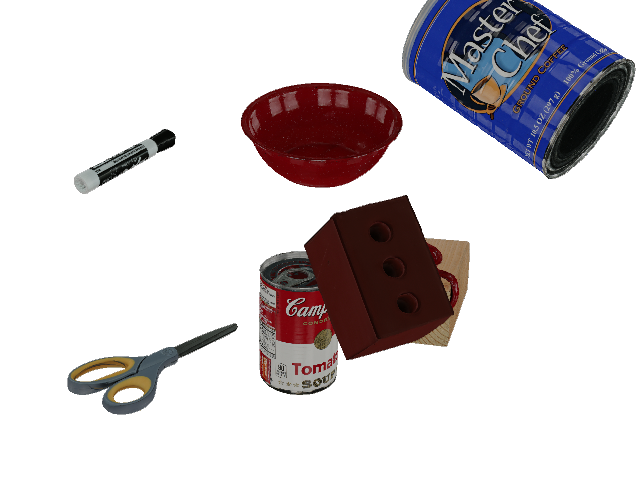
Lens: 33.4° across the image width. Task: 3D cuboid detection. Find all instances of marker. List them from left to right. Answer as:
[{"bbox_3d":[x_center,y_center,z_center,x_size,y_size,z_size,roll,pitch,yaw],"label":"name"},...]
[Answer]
[{"bbox_3d":[-0.180,-0.076,1.001,0.020,0.020,0.120,0,26,41],"label":"marker"}]

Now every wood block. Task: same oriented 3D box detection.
[{"bbox_3d":[0.168,0.074,1.626,0.091,0.090,0.206,5,22,14],"label":"wood block"}]

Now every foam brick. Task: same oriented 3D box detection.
[{"bbox_3d":[0.033,0.023,0.624,0.052,0.078,0.051,-15,-13,-27],"label":"foam brick"}]

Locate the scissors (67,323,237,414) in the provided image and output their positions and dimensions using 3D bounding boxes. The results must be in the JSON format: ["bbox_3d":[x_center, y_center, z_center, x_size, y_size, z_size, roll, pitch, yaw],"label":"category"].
[{"bbox_3d":[-0.153,0.129,1.080,0.201,0.016,0.096,-12,32,-29],"label":"scissors"}]

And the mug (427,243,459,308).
[{"bbox_3d":[0.101,0.053,1.223,0.117,0.081,0.093,11,25,17],"label":"mug"}]

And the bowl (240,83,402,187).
[{"bbox_3d":[0.001,-0.100,1.080,0.162,0.055,0.162,0,35,0],"label":"bowl"}]

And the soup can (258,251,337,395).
[{"bbox_3d":[-0.018,0.069,0.895,0.068,0.102,0.068,1,25,-1],"label":"soup can"}]

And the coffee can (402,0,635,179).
[{"bbox_3d":[0.146,-0.127,0.800,0.140,0.103,0.102,40,18,23],"label":"coffee can"}]
